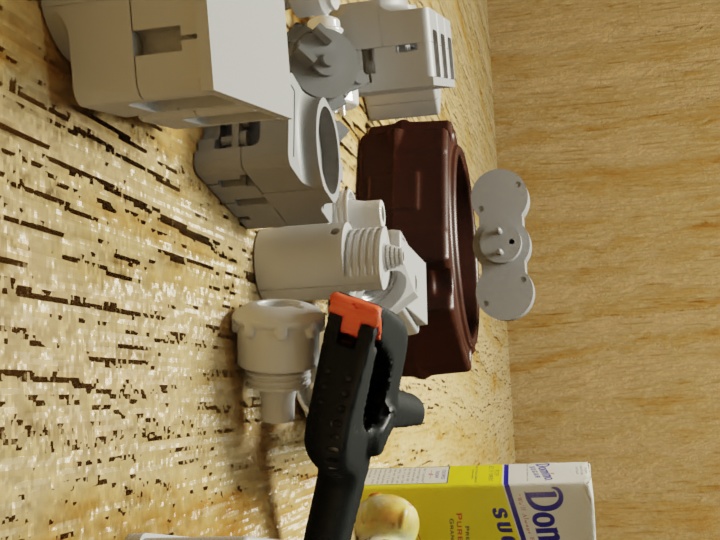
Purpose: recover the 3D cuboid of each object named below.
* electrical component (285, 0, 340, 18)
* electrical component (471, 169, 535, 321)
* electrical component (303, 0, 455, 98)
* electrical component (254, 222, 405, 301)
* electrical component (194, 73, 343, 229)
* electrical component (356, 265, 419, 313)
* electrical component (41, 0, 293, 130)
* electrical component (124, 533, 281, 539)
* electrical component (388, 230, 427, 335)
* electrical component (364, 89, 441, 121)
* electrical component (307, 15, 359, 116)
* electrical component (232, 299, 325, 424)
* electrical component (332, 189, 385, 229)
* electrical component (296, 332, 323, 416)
[{"bbox_3d":[-0.042,-0.161,0.596,0.045,0.055,0.045,-4,90,-79],"label":"electrical component"},{"bbox_3d":[0.129,-0.023,0.976,0.074,0.052,0.138,19,68,-77],"label":"electrical component"},{"bbox_3d":[0.019,-0.165,0.814,0.150,0.089,0.061,-40,125,-76],"label":"electrical component"},{"bbox_3d":[-0.015,-0.005,0.611,0.043,0.081,0.043,-4,90,-79],"label":"electrical component"},{"bbox_3d":[-0.043,-0.059,0.556,0.089,0.056,0.050,55,33,-69],"label":"electrical component"},{"bbox_3d":[0.000,0.000,0.721,0.064,0.042,0.081,44,-15,37],"label":"electrical component"},{"bbox_3d":[-0.075,-0.153,0.416,0.105,0.060,0.186,-12,98,-79],"label":"electrical component"},{"bbox_3d":[-0.054,0.160,0.420,0.108,0.056,0.108,52,35,-70],"label":"electrical component"},{"bbox_3d":[0.014,0.010,0.804,0.096,0.061,0.061,55,33,-69],"label":"electrical component"},{"bbox_3d":[0.035,-0.179,0.962,0.076,0.066,0.047,73,17,-47],"label":"electrical component"},{"bbox_3d":[-0.023,-0.140,0.725,0.040,0.040,0.078,7,79,-79],"label":"electrical component"},{"bbox_3d":[-0.042,0.047,0.556,0.048,0.048,0.062,-36,128,-77],"label":"electrical component"},{"bbox_3d":[-0.016,-0.032,0.663,0.048,0.062,0.048,-4,90,-79],"label":"electrical component"},{"bbox_3d":[-0.011,0.062,0.703,0.077,0.043,0.079,48,39,-71],"label":"electrical component"}]
